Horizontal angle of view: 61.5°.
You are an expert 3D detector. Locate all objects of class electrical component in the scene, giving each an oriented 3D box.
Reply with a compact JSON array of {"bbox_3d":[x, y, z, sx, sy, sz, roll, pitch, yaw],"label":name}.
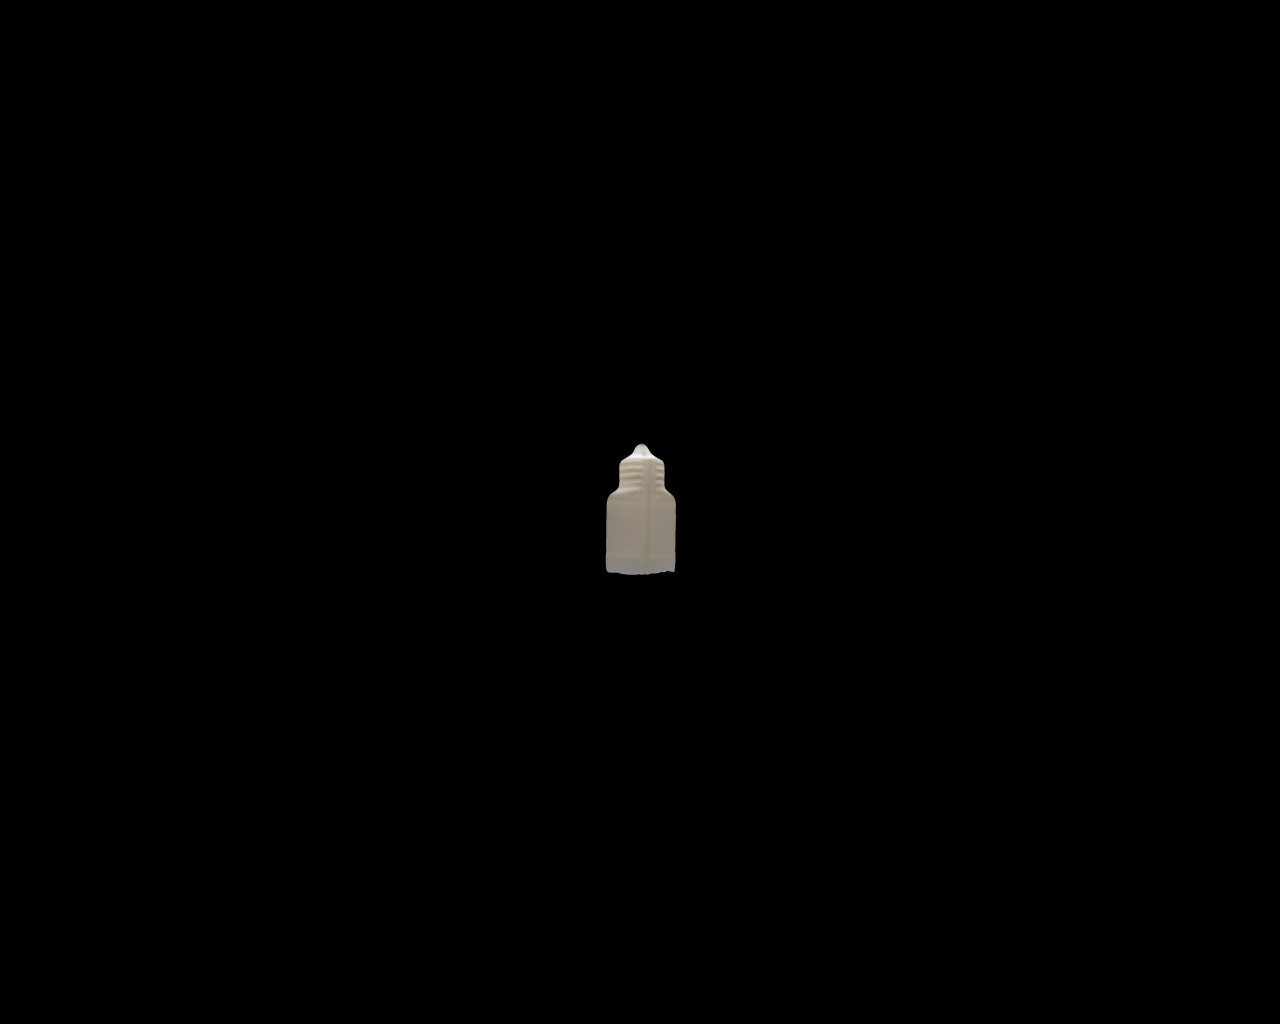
[{"bbox_3d":[0.001,-0.003,0.650,0.043,0.081,0.043,0,0,0],"label":"electrical component"}]
